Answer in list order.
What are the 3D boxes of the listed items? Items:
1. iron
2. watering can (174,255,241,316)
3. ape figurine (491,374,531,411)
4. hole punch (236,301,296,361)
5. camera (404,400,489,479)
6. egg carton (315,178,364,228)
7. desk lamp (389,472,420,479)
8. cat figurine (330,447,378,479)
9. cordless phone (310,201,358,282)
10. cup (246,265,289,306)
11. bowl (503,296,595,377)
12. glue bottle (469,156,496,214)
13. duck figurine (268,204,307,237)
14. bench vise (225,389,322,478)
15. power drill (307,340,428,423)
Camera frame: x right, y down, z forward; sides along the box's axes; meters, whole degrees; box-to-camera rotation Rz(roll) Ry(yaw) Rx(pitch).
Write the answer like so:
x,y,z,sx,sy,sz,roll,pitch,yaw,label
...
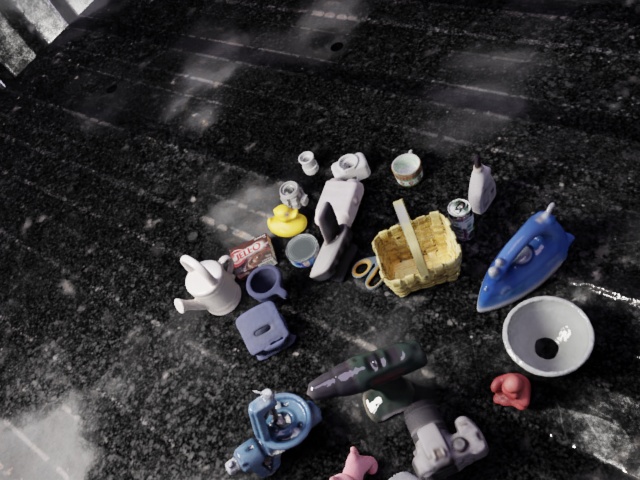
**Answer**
x,y,z,sx,sy,sz,roll,pitch,yaw,label
0.417,0.036,1.209,0.258,0.142,0.118,-43,53,-10,iron
-0.278,0.106,1.393,0.100,0.194,0.173,5,60,24,watering can
0.368,0.283,1.091,0.076,0.092,0.077,-35,52,-4,ape figurine
-0.126,0.210,1.330,0.108,0.091,0.101,-30,52,0,hole punch
0.226,0.366,1.084,0.143,0.101,0.136,-27,52,2,camera
0.052,-0.093,1.482,0.107,0.070,0.150,5,60,24,egg carton
0.198,0.491,0.937,0.202,0.214,0.118,24,69,32,desk lamp
0.052,0.455,1.079,0.067,0.118,0.128,8,61,26,cat figurine
0.012,0.005,1.357,0.093,0.185,0.148,8,61,26,cordless phone
-0.109,0.124,1.379,0.117,0.095,0.092,25,69,33,cup
0.448,0.199,1.129,0.167,0.075,0.167,-10,55,15,bowl
0.371,-0.136,1.323,0.037,0.173,0.078,27,70,33,glue bottle
-0.094,-0.059,1.504,0.104,0.086,0.077,-5,56,18,duck figurine
-0.100,0.381,1.122,0.121,0.220,0.208,23,68,32,bench vise
0.106,0.282,1.118,0.229,0.209,0.075,-27,52,2,power drill
